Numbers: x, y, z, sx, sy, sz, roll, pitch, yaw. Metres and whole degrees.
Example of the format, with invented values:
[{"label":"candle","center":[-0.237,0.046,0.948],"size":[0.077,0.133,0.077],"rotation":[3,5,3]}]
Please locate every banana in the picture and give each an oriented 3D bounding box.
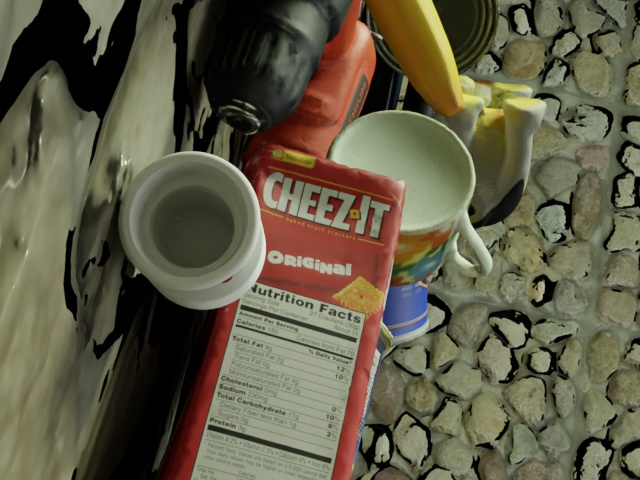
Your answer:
[{"label":"banana","center":[0.033,-0.156,0.599],"size":[0.069,0.037,0.197],"rotation":[-99,162,-48]}]

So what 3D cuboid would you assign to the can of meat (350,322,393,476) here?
[{"label":"can of meat","center":[-0.019,0.081,0.597],"size":[0.057,0.102,0.084],"rotation":[54,45,-49]}]

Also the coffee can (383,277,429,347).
[{"label":"coffee can","center":[0.023,-0.007,0.730],"size":[0.102,0.103,0.140],"rotation":[-65,155,-76]}]

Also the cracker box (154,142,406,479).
[{"label":"cracker box","center":[-0.035,0.091,0.452],"size":[0.164,0.072,0.213],"rotation":[119,-14,-61]}]

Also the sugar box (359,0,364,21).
[{"label":"sugar box","center":[0.026,-0.234,0.683],"size":[0.093,0.048,0.176],"rotation":[66,41,-85]}]

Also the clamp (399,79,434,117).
[{"label":"clamp","center":[0.076,-0.094,0.846],"size":[0.164,0.036,0.210],"rotation":[74,30,-78]}]

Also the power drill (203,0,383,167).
[{"label":"power drill","center":[-0.006,-0.096,0.507],"size":[0.188,0.057,0.184],"rotation":[99,11,-66]}]

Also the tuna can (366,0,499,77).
[{"label":"tuna can","center":[0.074,-0.149,0.702],"size":[0.033,0.086,0.086],"rotation":[-70,172,-72]}]
